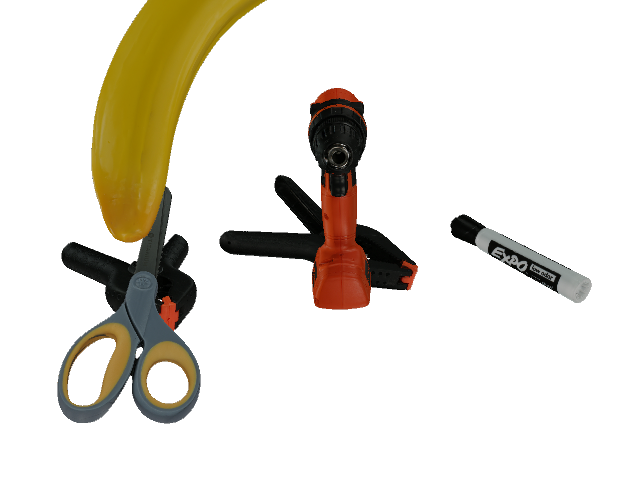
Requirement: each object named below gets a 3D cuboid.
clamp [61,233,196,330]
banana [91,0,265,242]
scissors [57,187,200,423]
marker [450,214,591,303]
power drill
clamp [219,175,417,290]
[{"bbox_3d":[-0.151,0.033,0.965,0.120,0.039,0.172,-15,31,-28],"label":"clamp"},{"bbox_3d":[-0.057,-0.088,0.493,0.070,0.197,0.037,27,-26,17],"label":"banana"},{"bbox_3d":[-0.103,0.044,0.708,0.096,0.201,0.016,20,-42,7],"label":"scissors"},{"bbox_3d":[0.139,0.010,0.761,0.020,0.020,0.121,0,23,-44],"label":"marker"},{"bbox_3d":[0.018,-0.036,0.978,0.057,0.188,0.184,0,20,2],"label":"power drill"},{"bbox_3d":[0.002,0.006,1.174,0.210,0.036,0.164,27,36,16],"label":"clamp"}]
